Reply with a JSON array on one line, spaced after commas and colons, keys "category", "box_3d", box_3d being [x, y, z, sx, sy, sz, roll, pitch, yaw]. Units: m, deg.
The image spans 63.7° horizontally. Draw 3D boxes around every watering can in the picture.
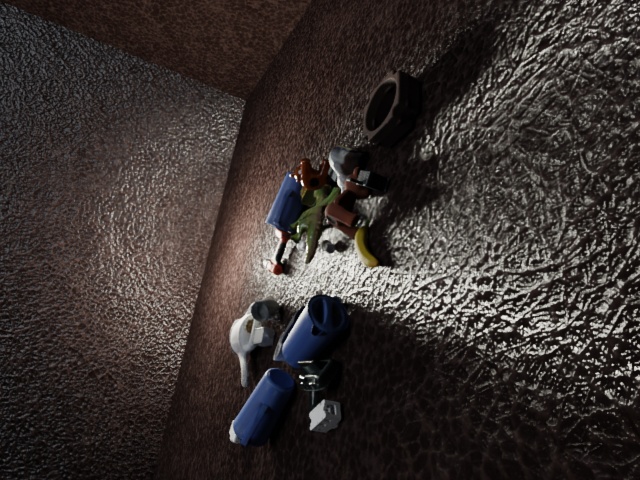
[{"category": "watering can", "box_3d": [-0.311, 0.433, 2.133, 0.221, 0.103, 0.354, -36, 41, 57]}]

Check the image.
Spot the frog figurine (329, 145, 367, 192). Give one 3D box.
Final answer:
[{"category": "frog figurine", "box_3d": [0.083, -0.234, 1.733, 0.138, 0.123, 0.158, -27, -49, -73]}]

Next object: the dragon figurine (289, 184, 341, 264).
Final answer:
[{"category": "dragon figurine", "box_3d": [0.005, -0.091, 1.802, 0.240, 0.121, 0.418, -54, 21, 17]}]
